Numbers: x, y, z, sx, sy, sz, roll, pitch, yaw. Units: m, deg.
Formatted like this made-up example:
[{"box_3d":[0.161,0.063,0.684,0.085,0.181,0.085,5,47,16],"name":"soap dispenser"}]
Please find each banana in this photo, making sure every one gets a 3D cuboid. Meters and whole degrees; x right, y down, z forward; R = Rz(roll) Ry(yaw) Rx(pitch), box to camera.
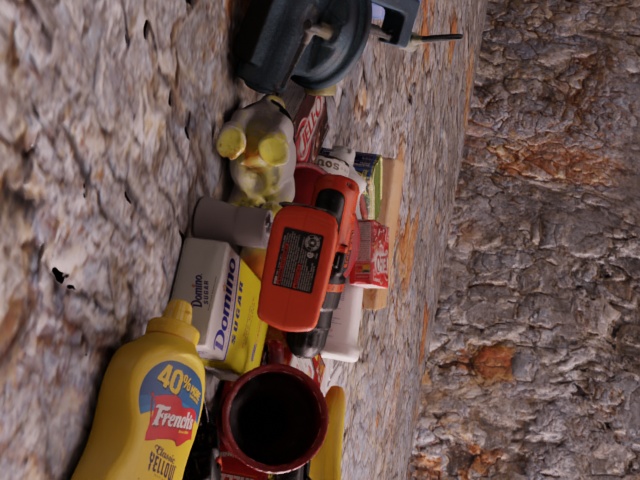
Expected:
[{"box_3d":[0.013,0.247,1.141,0.070,0.037,0.198,-46,-150,29],"name":"banana"}]

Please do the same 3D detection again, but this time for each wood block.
[{"box_3d":[0.056,-0.013,1.474,0.090,0.091,0.206,0,97,-78],"name":"wood block"}]

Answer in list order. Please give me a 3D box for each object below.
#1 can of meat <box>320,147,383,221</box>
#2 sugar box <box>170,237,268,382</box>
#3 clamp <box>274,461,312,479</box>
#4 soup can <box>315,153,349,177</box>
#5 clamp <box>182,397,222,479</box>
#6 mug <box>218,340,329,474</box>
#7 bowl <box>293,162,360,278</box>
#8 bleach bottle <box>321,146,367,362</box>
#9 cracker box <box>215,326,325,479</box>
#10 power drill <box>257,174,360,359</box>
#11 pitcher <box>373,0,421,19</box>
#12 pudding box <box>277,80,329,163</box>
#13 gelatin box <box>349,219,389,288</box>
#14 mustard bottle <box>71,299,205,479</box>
[{"box_3d":[0.033,-0.066,1.351,0.057,0.084,0.102,-68,161,-49],"name":"can of meat"},{"box_3d":[-0.087,0.068,0.964,0.176,0.048,0.093,64,36,-71],"name":"sugar box"},{"box_3d":[-0.029,0.250,1.026,0.164,0.036,0.210,-66,161,-71],"name":"clamp"},{"box_3d":[-0.007,-0.042,1.215,0.068,0.068,0.102,52,48,-73],"name":"soup can"},{"box_3d":[-0.106,0.165,0.924,0.171,0.039,0.120,101,-13,-72],"name":"clamp"},{"box_3d":[-0.046,0.148,0.949,0.082,0.093,0.117,139,-48,-73],"name":"mug"},{"box_3d":[-0.007,0.001,1.115,0.161,0.055,0.162,-17,113,-46],"name":"bowl"},{"box_3d":[0.015,0.013,1.268,0.068,0.102,0.251,72,27,-80],"name":"bleach bottle"},{"box_3d":[-0.059,0.194,1.116,0.164,0.072,0.213,73,28,-61],"name":"cracker box"},{"box_3d":[-0.010,0.032,0.974,0.187,0.057,0.184,-34,134,-81],"name":"power drill"},{"box_3d":[0.072,-0.390,1.267,0.243,0.145,0.149,85,29,-57],"name":"pitcher"},{"box_3d":[-0.023,-0.125,1.156,0.113,0.039,0.090,-71,162,-44],"name":"pudding box"},{"box_3d":[0.058,0.017,1.213,0.089,0.030,0.073,21,70,-73],"name":"gelatin box"},{"box_3d":[-0.126,0.132,0.782,0.096,0.058,0.191,48,47,-49],"name":"mustard bottle"}]
